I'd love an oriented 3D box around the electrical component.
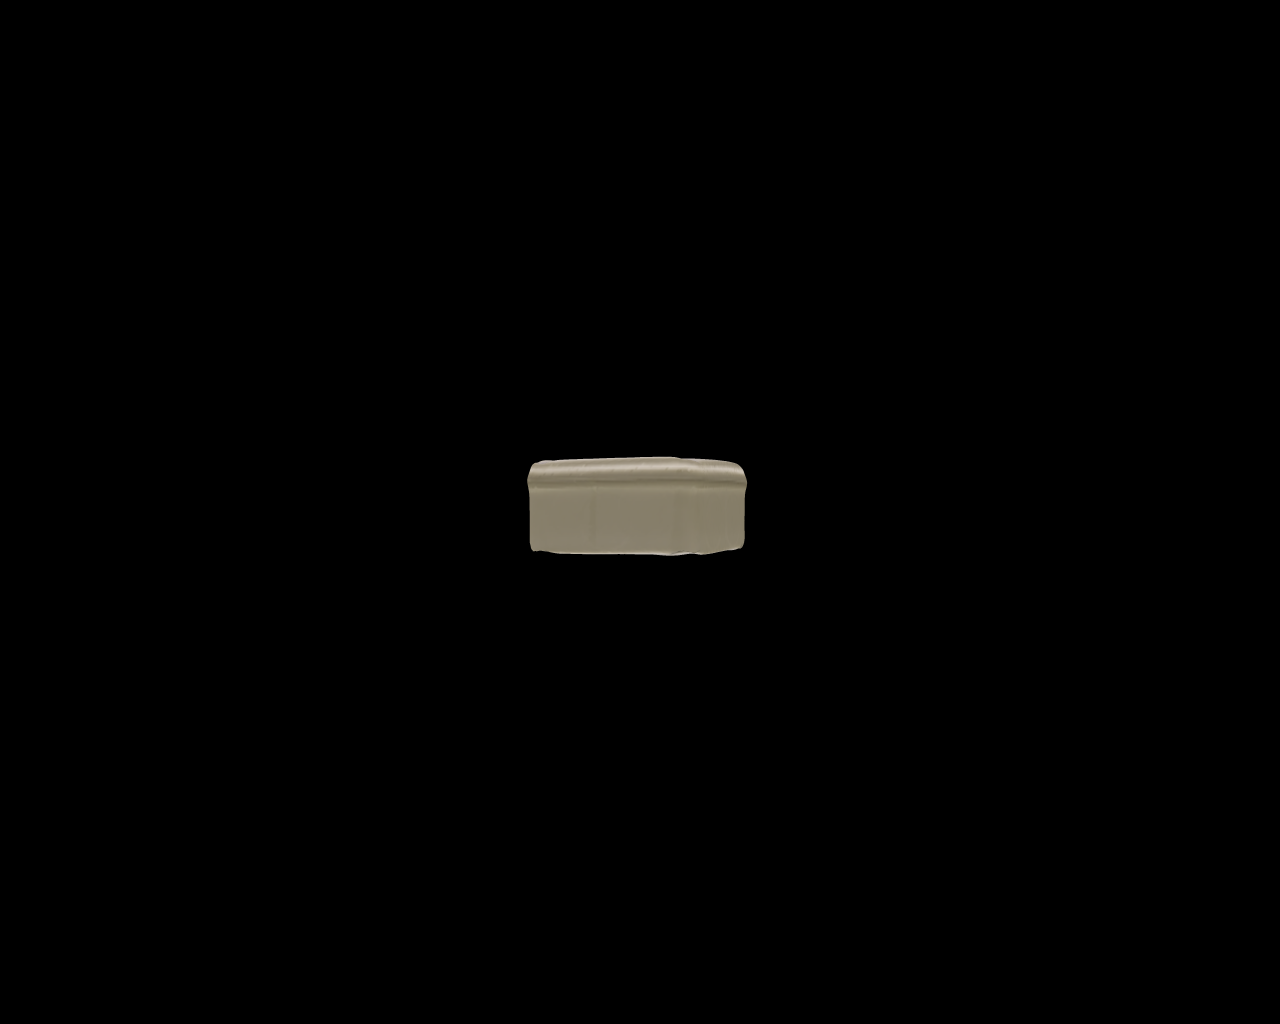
[{"bbox_3d":[0.001,-0.003,0.650,0.109,0.056,0.109,0,0,21],"label":"electrical component"}]
